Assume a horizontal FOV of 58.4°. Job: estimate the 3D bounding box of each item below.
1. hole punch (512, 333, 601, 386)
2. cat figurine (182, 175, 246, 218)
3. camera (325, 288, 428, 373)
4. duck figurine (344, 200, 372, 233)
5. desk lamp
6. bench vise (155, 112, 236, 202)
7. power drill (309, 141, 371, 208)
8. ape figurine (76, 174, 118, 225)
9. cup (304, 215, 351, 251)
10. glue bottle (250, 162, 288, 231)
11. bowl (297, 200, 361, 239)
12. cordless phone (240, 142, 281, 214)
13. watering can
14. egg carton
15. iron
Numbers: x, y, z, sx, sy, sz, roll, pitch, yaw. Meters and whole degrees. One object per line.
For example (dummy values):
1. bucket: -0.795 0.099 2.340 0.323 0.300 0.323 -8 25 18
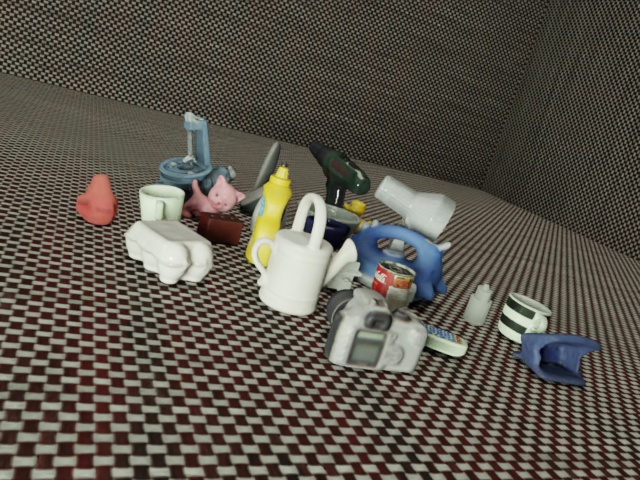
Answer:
1. hole punch: 0.411 0.190 1.001 0.109 0.091 0.101 12 16 -17
2. cat figurine: -0.234 -0.092 1.264 0.127 0.118 0.067 22 16 18
3. camera: 0.074 0.121 0.864 0.143 0.101 0.136 11 16 -20
4. duck figurine: 0.103 -0.067 1.606 0.104 0.086 0.078 23 16 21
5. desk lamp: 0.179 -0.027 1.294 0.203 0.213 0.118 17 15 1
6. bench vise: -0.290 -0.189 1.356 0.121 0.220 0.208 22 16 20
7. power drill: 0.028 -0.140 1.550 0.228 0.208 0.076 29 19 38
8. ape figurine: -0.414 -0.080 1.076 0.078 0.092 0.076 7 18 -33
9. cup: 0.011 0.004 1.229 0.118 0.095 0.091 2 21 -43
10. glue bottle: -0.103 -0.094 1.306 0.078 0.173 0.037 14 15 -10
11. bowl: 0.014 -0.040 1.432 0.167 0.075 0.167 16 15 -4
12. cordless phone: -0.142 -0.161 1.485 0.094 0.185 0.147 13 15 -13
13. watering can: -0.023 0.017 0.951 0.173 0.194 0.100 2 21 -44
14. egg carton: -0.249 0.016 0.951 0.149 0.069 0.108 28 18 35
15. iron: 0.146 0.029 1.194 0.257 0.141 0.119 24 17 26
